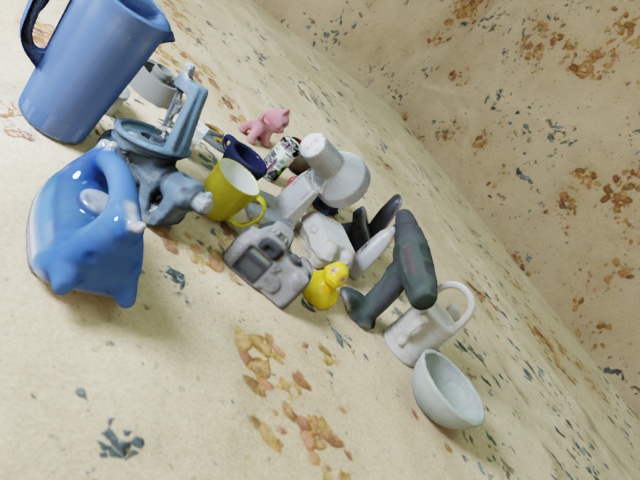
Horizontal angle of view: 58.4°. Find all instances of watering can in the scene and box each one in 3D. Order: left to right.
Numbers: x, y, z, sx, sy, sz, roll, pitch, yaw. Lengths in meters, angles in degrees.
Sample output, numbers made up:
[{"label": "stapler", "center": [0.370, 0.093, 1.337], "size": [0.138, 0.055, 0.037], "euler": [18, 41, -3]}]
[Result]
[{"label": "watering can", "center": [0.232, 0.160, 1.166], "size": [0.101, 0.193, 0.173], "euler": [46, 21, 3]}]

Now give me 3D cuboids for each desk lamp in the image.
[{"label": "desk lamp", "center": [-0.023, -0.115, 1.179], "size": [0.204, 0.213, 0.117], "euler": [19, 33, -49]}]

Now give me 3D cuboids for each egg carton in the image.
[{"label": "egg carton", "center": [0.011, 0.004, 1.221], "size": [0.108, 0.069, 0.150], "euler": [27, 28, -39]}]

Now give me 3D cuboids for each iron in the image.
[{"label": "iron", "center": [-0.273, -0.047, 0.702], "size": [0.119, 0.141, 0.257], "euler": [22, 31, -45]}]

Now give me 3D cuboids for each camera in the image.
[{"label": "camera", "center": [-0.074, 0.021, 0.993], "size": [0.143, 0.100, 0.137], "euler": [41, 21, -9]}]

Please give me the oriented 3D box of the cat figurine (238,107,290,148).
[{"label": "cat figurine", "center": [-0.128, -0.301, 1.459], "size": [0.067, 0.117, 0.128], "euler": [50, 22, 14]}]

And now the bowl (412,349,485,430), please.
[{"label": "bowl", "center": [0.227, 0.294, 1.077], "size": [0.168, 0.074, 0.167], "euler": [37, 22, -18]}]

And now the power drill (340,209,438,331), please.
[{"label": "power drill", "center": [0.139, 0.070, 1.142], "size": [0.076, 0.208, 0.229], "euler": [28, 27, -36]}]

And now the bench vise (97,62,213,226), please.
[{"label": "bench vise", "center": [-0.215, -0.142, 0.870], "size": [0.207, 0.219, 0.121], "euler": [43, 21, -5]}]

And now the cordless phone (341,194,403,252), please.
[{"label": "cordless phone", "center": [0.135, -0.049, 1.383], "size": [0.094, 0.185, 0.147], "euler": [37, 22, -18]}]

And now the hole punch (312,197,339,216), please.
[{"label": "hole punch", "center": [0.025, -0.124, 1.452], "size": [0.108, 0.091, 0.101], "euler": [51, 22, 16]}]

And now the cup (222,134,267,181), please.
[{"label": "cup", "center": [-0.172, -0.141, 1.118], "size": [0.117, 0.094, 0.092], "euler": [51, 22, 17]}]

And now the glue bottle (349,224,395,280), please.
[{"label": "glue bottle", "center": [0.126, 0.012, 1.274], "size": [0.037, 0.173, 0.078], "euler": [41, 21, -9]}]

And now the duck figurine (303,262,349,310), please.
[{"label": "duck figurine", "center": [0.019, 0.075, 1.085], "size": [0.077, 0.086, 0.104], "euler": [42, 21, -6]}]

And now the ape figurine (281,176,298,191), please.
[{"label": "ape figurine", "center": [-0.033, -0.125, 1.347], "size": [0.076, 0.092, 0.077], "euler": [21, 31, -46]}]
